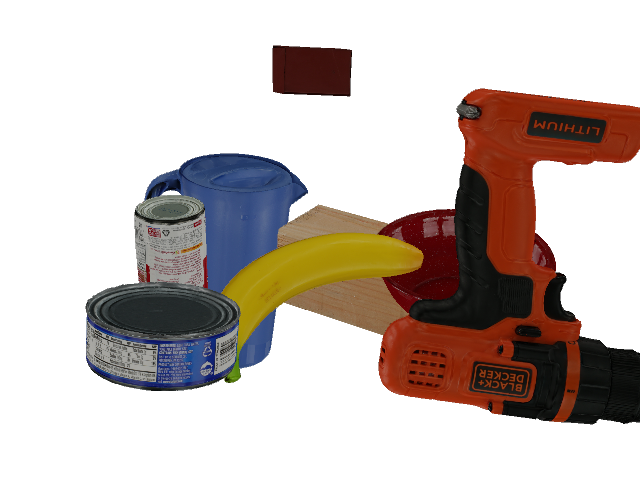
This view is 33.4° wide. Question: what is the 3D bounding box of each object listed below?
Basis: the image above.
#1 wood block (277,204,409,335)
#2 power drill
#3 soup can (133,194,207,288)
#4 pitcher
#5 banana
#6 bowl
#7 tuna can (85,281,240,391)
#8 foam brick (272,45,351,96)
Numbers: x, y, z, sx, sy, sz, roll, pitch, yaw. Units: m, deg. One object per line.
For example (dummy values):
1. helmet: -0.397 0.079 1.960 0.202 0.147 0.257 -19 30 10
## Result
1. wood block: 0.062 0.039 1.146 0.206 0.091 0.090 17 29 28
2. power drill: 0.135 0.013 0.611 0.184 0.188 0.057 7 8 -5
3. soup can: -0.143 0.015 1.029 0.068 0.102 0.068 0 23 0
4. pitcher: -0.116 0.025 1.269 0.149 0.243 0.144 21 27 32
5. banana: -0.012 0.033 0.789 0.197 0.069 0.037 -30 -8 -30
6. bowl: 0.123 0.034 0.945 0.162 0.055 0.162 1 32 -1
7. tuna can: -0.088 0.053 0.598 0.086 0.034 0.086 5 16 -2
8. foam brick: -0.010 -0.185 1.166 0.078 0.051 0.053 0 11 -16
